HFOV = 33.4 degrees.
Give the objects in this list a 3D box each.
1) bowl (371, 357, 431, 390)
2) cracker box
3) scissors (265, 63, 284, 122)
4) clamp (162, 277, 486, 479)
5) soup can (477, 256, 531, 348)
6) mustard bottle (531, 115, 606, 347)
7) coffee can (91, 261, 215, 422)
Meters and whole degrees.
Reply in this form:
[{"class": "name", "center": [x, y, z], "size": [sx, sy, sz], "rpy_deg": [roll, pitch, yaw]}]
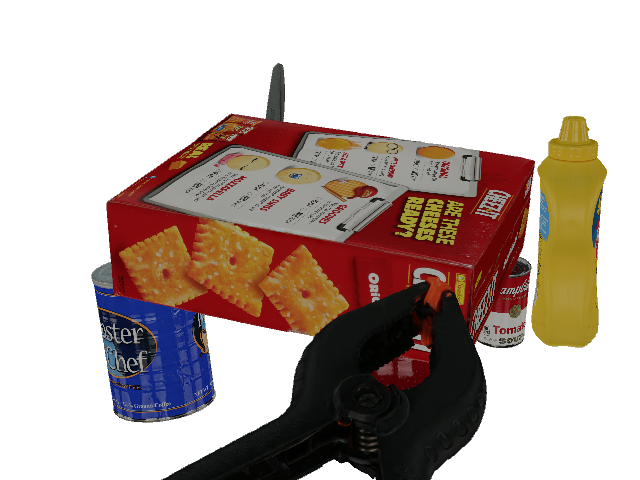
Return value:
[{"class": "bowl", "center": [0.070, 0.166, 0.991], "size": [0.162, 0.055, 0.162], "rpy_deg": [0, 26, 0]}, {"class": "cracker box", "center": [0.006, -0.008, 0.644], "size": [0.214, 0.072, 0.164], "rpy_deg": [11, 28, 19]}, {"class": "scissors", "center": [-0.058, -0.068, 0.881], "size": [0.096, 0.202, 0.016], "rpy_deg": [-11, -35, -7]}, {"class": "clamp", "center": [0.025, 0.081, 0.417], "size": [0.120, 0.039, 0.171], "rpy_deg": [29, 50, 21]}, {"class": "soup can", "center": [0.228, 0.076, 1.350], "size": [0.068, 0.102, 0.068], "rpy_deg": [1, 22, 0]}, {"class": "mustard bottle", "center": [0.214, -0.012, 0.920], "size": [0.058, 0.192, 0.096], "rpy_deg": [2, 18, 13]}, {"class": "coffee can", "center": [-0.161, 0.092, 1.040], "size": [0.103, 0.140, 0.103], "rpy_deg": [-6, 14, 1]}]
